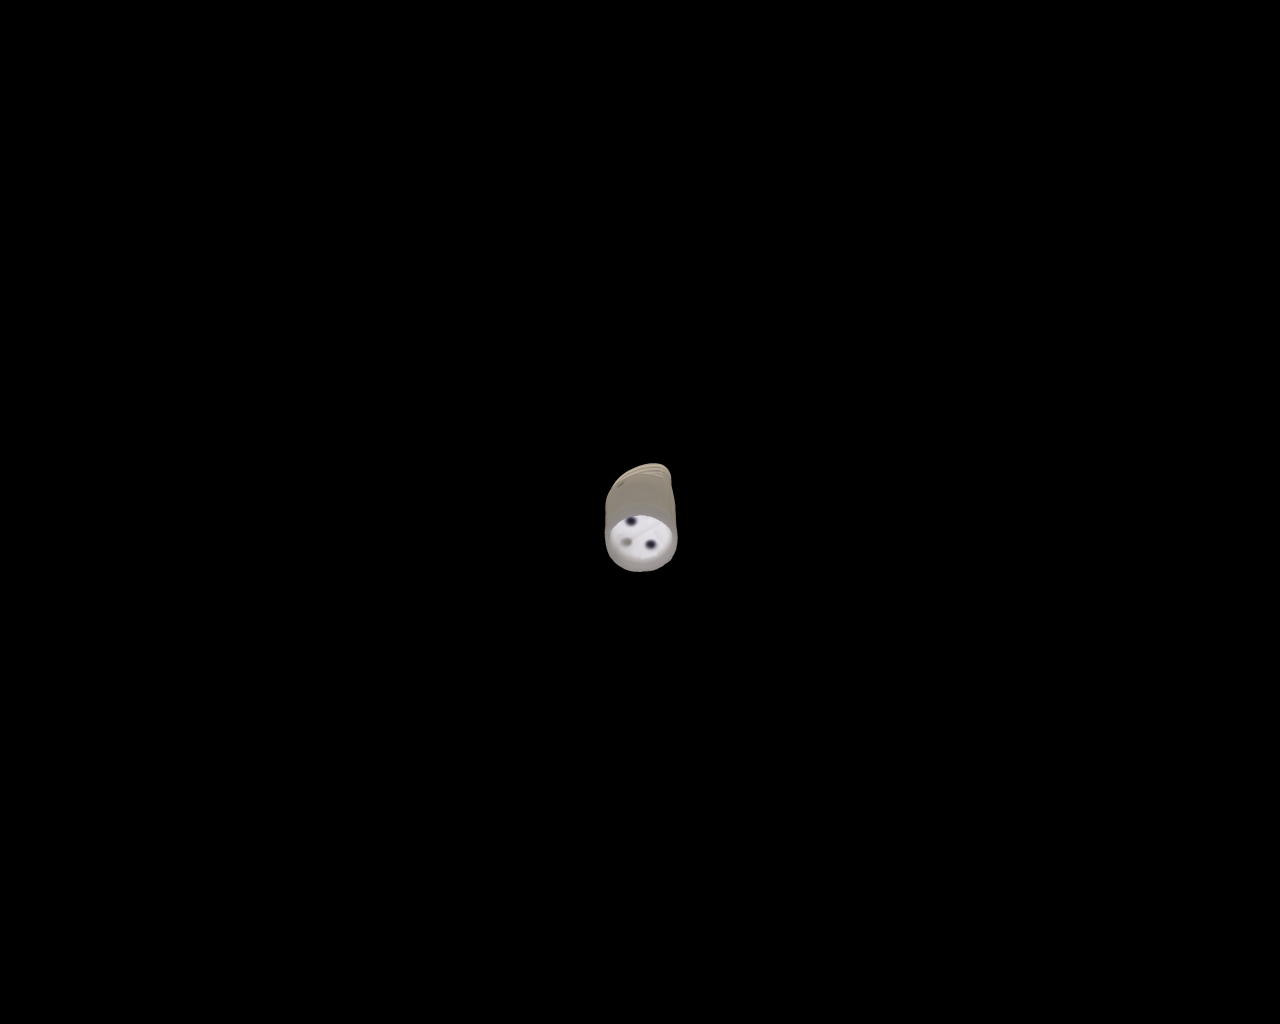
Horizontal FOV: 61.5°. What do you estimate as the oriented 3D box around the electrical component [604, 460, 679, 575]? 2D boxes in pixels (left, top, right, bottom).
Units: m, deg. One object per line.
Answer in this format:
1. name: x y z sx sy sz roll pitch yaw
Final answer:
1. electrical component: 0.001 -0.003 0.650 0.043 0.043 0.081 0 32 0
